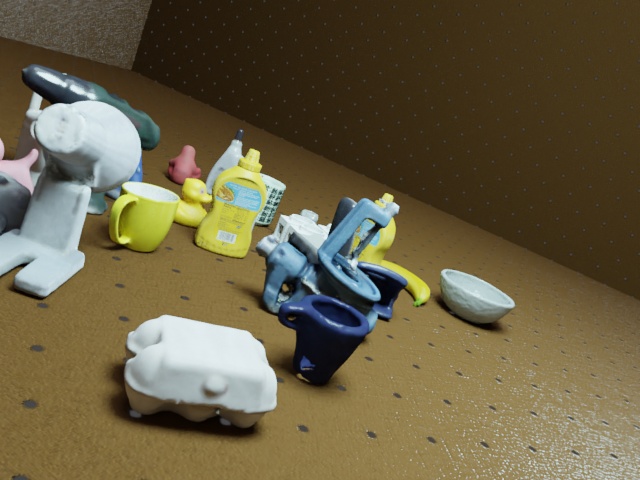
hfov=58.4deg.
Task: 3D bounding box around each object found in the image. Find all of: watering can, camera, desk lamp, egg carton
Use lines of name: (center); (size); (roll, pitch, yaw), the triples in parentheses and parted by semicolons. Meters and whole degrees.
watering can: (-0.448, -0.184, 0.972); (0.101, 0.194, 0.172); (11, 18, -37)
camera: (-0.457, -0.063, 0.703); (0.136, 0.101, 0.143); (27, 15, 16)
desk lamp: (-0.314, -0.068, 0.708); (0.118, 0.213, 0.203); (20, 14, -8)
egg carton: (-0.118, 0.131, 0.569); (0.151, 0.069, 0.107); (16, 15, -25)

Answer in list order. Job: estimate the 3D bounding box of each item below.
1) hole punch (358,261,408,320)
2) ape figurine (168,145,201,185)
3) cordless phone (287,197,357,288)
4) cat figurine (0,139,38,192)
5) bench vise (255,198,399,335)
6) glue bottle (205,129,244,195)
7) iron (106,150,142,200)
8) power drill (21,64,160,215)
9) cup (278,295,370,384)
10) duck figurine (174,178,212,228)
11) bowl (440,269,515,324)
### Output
hole punch: (0.095, 0.078, 1.046); (0.109, 0.091, 0.101); (21, 14, -5)
ape figurine: (-0.320, -0.180, 1.365); (0.078, 0.092, 0.076); (23, 14, 1)
cordless phone: (0.009, 0.004, 0.997); (0.094, 0.185, 0.147); (11, 18, -37)
cat figurine: (-0.479, -0.119, 0.841); (0.067, 0.118, 0.128); (33, 17, 36)
bench vise: (0.017, 0.027, 0.852); (0.208, 0.220, 0.121); (17, 15, -22)
glue bottle: (-0.213, -0.180, 1.361); (0.078, 0.173, 0.037); (23, 14, 2)
iron: (-0.402, -0.177, 1.125); (0.257, 0.141, 0.119); (33, 17, 36)
power drill: (-0.383, -0.153, 0.930); (0.230, 0.208, 0.075); (7, 21, -46)
cup: (-0.007, 0.125, 0.707); (0.118, 0.095, 0.091); (15, 16, -26)
duck figurine: (-0.254, -0.078, 1.100); (0.105, 0.086, 0.077); (19, 14, -12)
bowl: (0.326, 0.132, 1.235); (0.167, 0.075, 0.167); (21, 14, -5)
